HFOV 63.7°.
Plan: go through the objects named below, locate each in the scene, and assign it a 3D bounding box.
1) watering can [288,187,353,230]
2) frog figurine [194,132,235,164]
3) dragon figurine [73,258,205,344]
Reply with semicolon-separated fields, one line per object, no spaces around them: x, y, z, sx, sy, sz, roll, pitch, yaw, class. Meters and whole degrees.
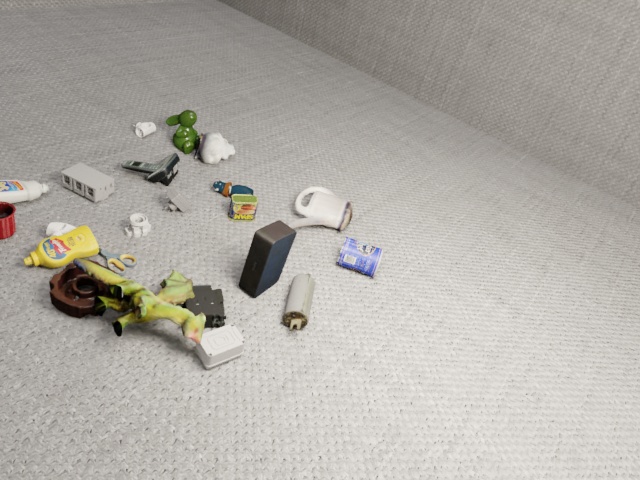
0.006;-0.097;1.932;0.224;0.101;0.355;19;35;4;watering can
-0.424;-0.375;2.125;0.159;0.121;0.140;11;68;-22;frog figurine
-0.460;0.140;1.389;0.415;0.120;0.244;39;29;28;dragon figurine
